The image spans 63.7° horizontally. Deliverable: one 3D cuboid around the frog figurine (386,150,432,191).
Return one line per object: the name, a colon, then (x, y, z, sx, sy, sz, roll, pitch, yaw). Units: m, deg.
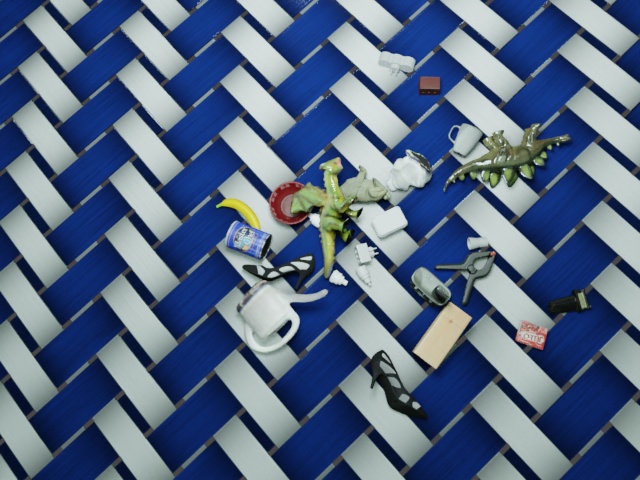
frog figurine: (0.322, -0.235, 1.868, 0.137, 0.125, 0.156, 39, 120, 3)

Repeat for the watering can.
watering can: (-0.149, 0.229, 1.776, 0.226, 0.104, 0.345, 46, 102, 11)

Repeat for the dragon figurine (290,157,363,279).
dragon figurine: (0.006, -0.091, 1.811, 0.244, 0.122, 0.407, 27, 102, 19)
